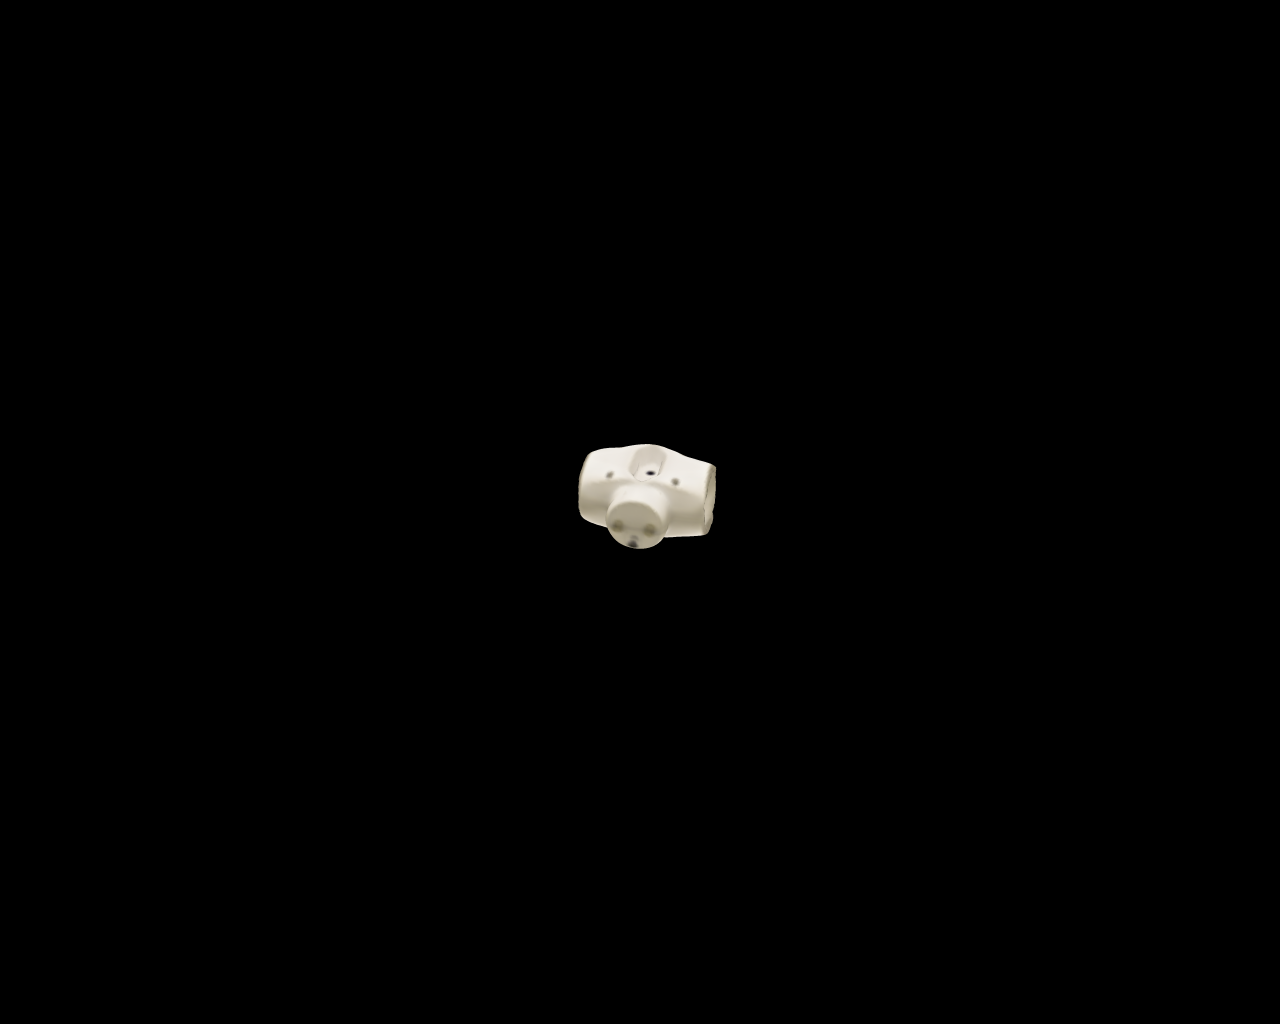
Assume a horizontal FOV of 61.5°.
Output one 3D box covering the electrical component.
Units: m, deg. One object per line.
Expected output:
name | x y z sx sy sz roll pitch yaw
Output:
electrical component | 0.001 -0.003 0.650 0.077 0.043 0.079 8 36 11
